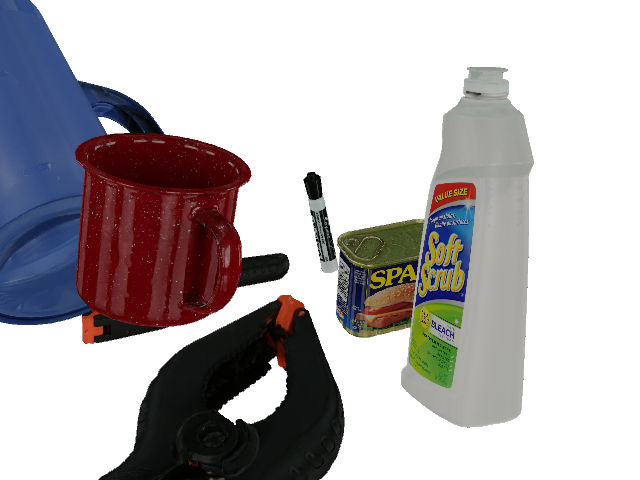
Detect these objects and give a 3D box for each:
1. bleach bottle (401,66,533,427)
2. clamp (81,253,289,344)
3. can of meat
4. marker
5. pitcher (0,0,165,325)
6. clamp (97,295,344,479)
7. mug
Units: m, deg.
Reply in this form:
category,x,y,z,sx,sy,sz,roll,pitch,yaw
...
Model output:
category,x,y,z,sx,sy,sz,roll,pitch,yaw
bleach bottle,0.108,0.001,0.771,0.068,0.251,0.103,-6,17,-23
clamp,-0.153,0.031,0.993,0.165,0.036,0.209,25,36,30
can of meat,0.065,0.036,0.982,0.102,0.084,0.057,-11,35,-21
marker,0.000,-0.020,1.170,0.020,0.121,0.020,-9,29,5
pitcher,-0.207,-0.072,0.769,0.145,0.243,0.149,-38,-32,14
clamp,-0.031,0.090,0.389,0.120,0.039,0.171,24,49,17
mug,-0.081,-0.001,0.572,0.093,0.081,0.117,-11,30,-43
